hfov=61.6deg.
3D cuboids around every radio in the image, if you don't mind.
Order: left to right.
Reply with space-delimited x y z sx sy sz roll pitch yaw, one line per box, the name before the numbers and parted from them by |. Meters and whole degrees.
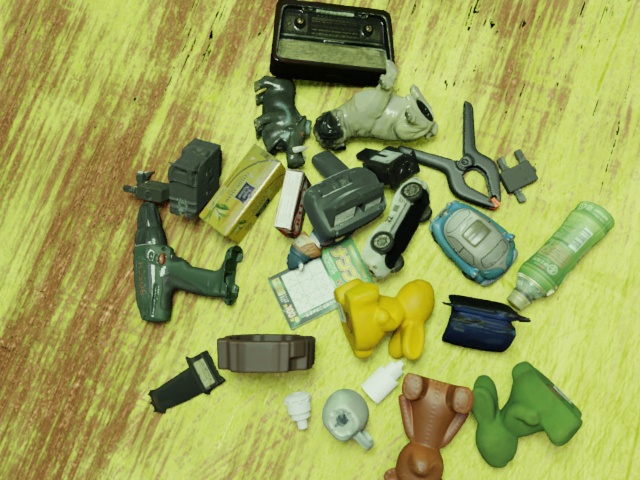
radio | 0.022 -0.370 1.014 0.230 0.073 0.131 3 80 -11

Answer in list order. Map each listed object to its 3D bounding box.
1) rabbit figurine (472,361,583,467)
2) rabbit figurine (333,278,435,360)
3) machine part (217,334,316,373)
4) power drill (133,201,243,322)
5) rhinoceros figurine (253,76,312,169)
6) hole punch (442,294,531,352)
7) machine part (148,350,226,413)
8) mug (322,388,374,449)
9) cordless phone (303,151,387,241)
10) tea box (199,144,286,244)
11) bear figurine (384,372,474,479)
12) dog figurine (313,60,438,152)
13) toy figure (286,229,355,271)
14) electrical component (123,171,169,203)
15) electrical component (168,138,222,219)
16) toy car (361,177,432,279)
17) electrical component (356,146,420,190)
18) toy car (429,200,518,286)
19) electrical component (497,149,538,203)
rabbit figurine | 0.317 0.295 0.885 0.159 0.121 0.170 45 103 15
rabbit figurine | 0.128 0.130 0.933 0.173 0.122 0.162 -18 84 -18
machine part | -0.091 0.193 0.922 0.179 0.179 0.056 -1 83 7
power drill | -0.254 0.041 1.009 0.207 0.086 0.232 3 83 3
rhinoceros figurine | -0.073 -0.226 1.036 0.112 0.073 0.190 -8 76 -8
hole punch | 0.269 0.148 0.915 0.142 0.116 0.092 13 91 9
machine part | -0.251 0.267 0.995 0.139 0.039 0.084 -33 87 -1
mug | 0.047 0.312 0.916 0.081 0.107 0.109 -37 77 2
cordless phone | 0.018 -0.097 0.969 0.146 0.088 0.184 -27 53 -22
tea box | -0.138 -0.083 1.005 0.068 0.098 0.169 35 88 11
bear figurine | 0.174 0.327 0.890 0.120 0.131 0.196 15 77 14
dog figurine | 0.100 -0.209 1.002 0.172 0.121 0.190 47 126 -7
toy figure | -0.002 -0.002 0.995 0.154 0.064 0.057 -34 94 -5
electrical component | -0.320 -0.105 1.048 0.102 0.078 0.045 13 107 14
electrical component | -0.227 -0.120 1.003 0.058 0.114 0.134 19 40 8
toy car | 0.141 -0.023 0.955 0.056 0.073 0.202 14 62 39
electrical component | 0.117 -0.137 0.994 0.075 0.119 0.047 -37 121 -25
toy car | 0.273 -0.002 0.941 0.109 0.103 0.162 -43 81 -2
electrical component | 0.367 -0.116 0.988 0.063 0.021 0.094 -24 79 2
